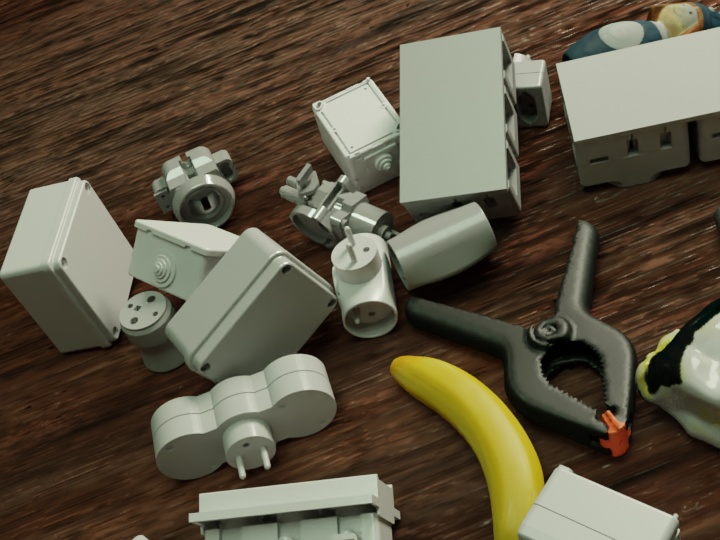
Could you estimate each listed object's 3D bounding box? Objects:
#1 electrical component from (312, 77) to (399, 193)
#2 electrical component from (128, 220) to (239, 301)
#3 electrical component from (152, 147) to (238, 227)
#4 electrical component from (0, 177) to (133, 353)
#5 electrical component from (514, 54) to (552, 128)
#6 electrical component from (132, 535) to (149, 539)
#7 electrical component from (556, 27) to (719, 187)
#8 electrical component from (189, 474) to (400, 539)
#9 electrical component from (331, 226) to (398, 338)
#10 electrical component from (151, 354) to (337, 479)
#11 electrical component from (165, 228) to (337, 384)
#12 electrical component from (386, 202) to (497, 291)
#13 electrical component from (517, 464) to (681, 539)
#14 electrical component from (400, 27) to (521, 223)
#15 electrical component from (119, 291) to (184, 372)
[{"bbox_3d":[0.007,-0.115,0.975,0.062,0.061,0.096,-27,52,-6],"label":"electrical component"},{"bbox_3d":[-0.132,-0.005,0.896,0.100,0.100,0.048,21,101,34],"label":"electrical component"},{"bbox_3d":[-0.148,-0.072,0.990,0.078,0.058,0.057,-25,42,-4],"label":"electrical component"},{"bbox_3d":[-0.247,-0.003,0.925,0.056,0.108,0.108,-11,45,14],"label":"electrical component"},{"bbox_3d":[0.140,-0.172,0.984,0.066,0.047,0.076,-1,48,20],"label":"electrical component"},{"bbox_3d":[-0.117,0.232,0.621,0.062,0.150,0.089,27,62,36],"label":"electrical component"},{"bbox_3d":[0.267,-0.137,0.895,0.186,0.060,0.105,-11,45,10],"label":"electrical component"},{"bbox_3d":[-0.040,0.175,0.707,0.121,0.078,0.063,-9,68,12],"label":"electrical component"},{"bbox_3d":[0.000,0.000,0.850,0.044,0.079,0.077,-14,45,8],"label":"electrical component"},{"bbox_3d":[-0.083,0.120,0.785,0.138,0.052,0.073,-21,44,0],"label":"electrical component"},{"bbox_3d":[-0.083,0.036,0.828,0.113,0.078,0.057,-50,45,1],"label":"electrical component"},{"bbox_3d":[0.062,-0.022,0.867,0.077,0.043,0.079,-24,12,-4],"label":"electrical component"},{"bbox_3d":[0.149,0.172,0.642,0.096,0.061,0.061,19,57,34],"label":"electrical component"},{"bbox_3d":[0.084,-0.117,0.906,0.089,0.061,0.150,-6,68,18],"label":"electrical component"},{"bbox_3d":[-0.167,0.050,0.881,0.045,0.055,0.045,-11,45,11],"label":"electrical component"}]
